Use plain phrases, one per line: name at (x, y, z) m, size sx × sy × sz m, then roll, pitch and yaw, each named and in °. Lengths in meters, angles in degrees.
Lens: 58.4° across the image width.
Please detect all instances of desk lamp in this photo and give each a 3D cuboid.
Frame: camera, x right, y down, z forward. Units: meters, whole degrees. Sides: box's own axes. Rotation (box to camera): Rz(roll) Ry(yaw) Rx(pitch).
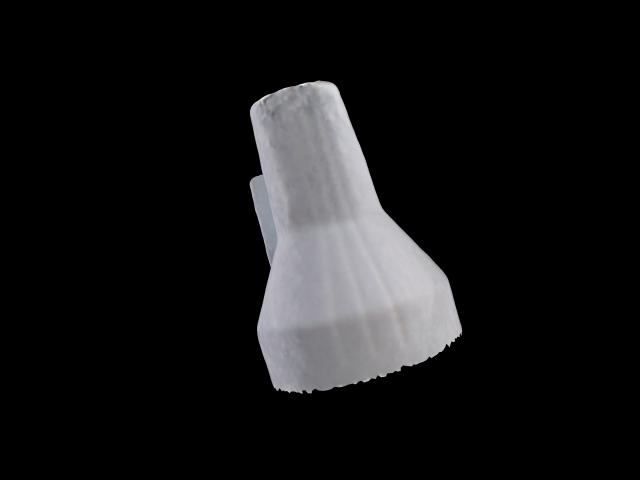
desk lamp at (0.004, 0.001, 0.400) m, size 0.118 × 0.213 × 0.203 m, roll -17°, pitch 74°, yaw -4°
